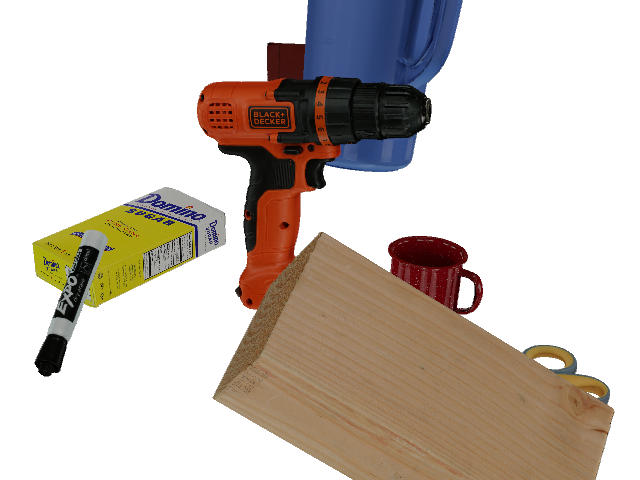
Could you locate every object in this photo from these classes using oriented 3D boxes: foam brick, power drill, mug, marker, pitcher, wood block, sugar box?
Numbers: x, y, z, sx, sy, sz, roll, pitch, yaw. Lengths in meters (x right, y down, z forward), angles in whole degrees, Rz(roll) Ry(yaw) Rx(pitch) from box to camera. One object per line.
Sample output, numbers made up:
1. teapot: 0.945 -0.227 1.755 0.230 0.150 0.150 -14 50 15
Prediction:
1. foam brick: -0.015 -0.187 1.160 0.078 0.051 0.053 -1 11 -15
2. power drill: -0.002 -0.036 0.840 0.185 0.188 0.057 4 18 19
3. mug: 0.133 0.052 1.246 0.117 0.081 0.093 13 25 22
4. marker: -0.183 0.045 0.783 0.020 0.121 0.020 9 -35 6
5. pitcher: 0.052 -0.187 0.970 0.145 0.243 0.149 8 14 6
6. wood block: 0.055 0.097 0.631 0.206 0.090 0.090 31 -32 -8
7. sugar box: -0.189 0.002 1.075 0.093 0.048 0.175 24 38 34

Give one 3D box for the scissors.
1. scissors: 0.156 0.117 0.950 0.201 0.016 0.096 8 27 -4
